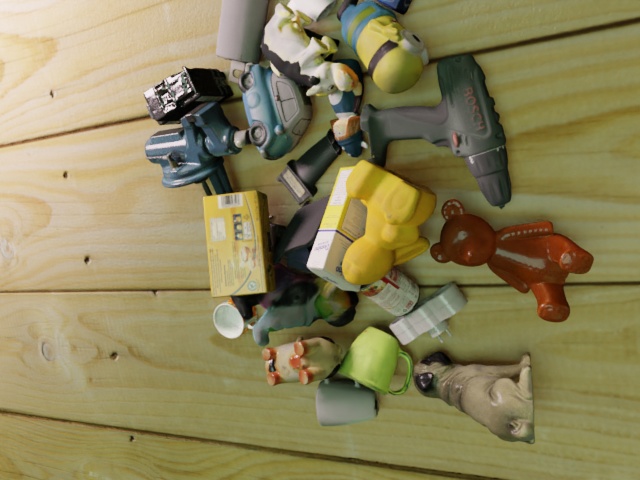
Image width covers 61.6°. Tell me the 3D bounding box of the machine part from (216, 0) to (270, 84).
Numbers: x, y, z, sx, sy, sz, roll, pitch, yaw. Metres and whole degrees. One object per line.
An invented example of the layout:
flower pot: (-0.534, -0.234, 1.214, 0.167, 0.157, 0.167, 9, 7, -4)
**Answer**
machine part: (-0.124, -0.383, 0.889, 0.079, 0.079, 0.243, 21, 112, 19)

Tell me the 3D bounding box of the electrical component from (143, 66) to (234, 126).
electrical component: (-0.242, -0.253, 0.958, 0.134, 0.115, 0.058, -22, 91, 26)

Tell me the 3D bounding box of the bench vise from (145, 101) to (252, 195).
bench vise: (-0.197, -0.125, 0.976, 0.224, 0.129, 0.240, -9, 121, 17)

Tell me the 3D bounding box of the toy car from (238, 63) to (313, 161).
toy car: (-0.064, -0.219, 0.893, 0.103, 0.109, 0.161, -11, 95, 19)

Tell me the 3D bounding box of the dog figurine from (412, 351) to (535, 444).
dog figurine: (0.234, 0.246, 0.842, 0.191, 0.172, 0.121, -3, 92, 18)

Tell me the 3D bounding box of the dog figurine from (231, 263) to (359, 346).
dog figurine: (-0.036, 0.084, 0.960, 0.219, 0.108, 0.191, -31, 87, 24)

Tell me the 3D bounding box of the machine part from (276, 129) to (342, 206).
machine part: (-0.014, -0.127, 0.929, 0.084, 0.039, 0.139, 52, 120, 14)

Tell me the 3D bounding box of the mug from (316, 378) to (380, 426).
mug: (0.053, 0.288, 0.992, 0.107, 0.081, 0.109, -3, 90, 15)

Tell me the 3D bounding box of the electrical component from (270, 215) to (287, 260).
electrical component: (-0.085, -0.006, 0.980, 0.102, 0.045, 0.078, 6, 92, 32)

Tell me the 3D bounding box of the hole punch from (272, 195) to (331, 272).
hole punch: (-0.002, -0.003, 0.911, 0.092, 0.142, 0.116, 41, 147, -28)

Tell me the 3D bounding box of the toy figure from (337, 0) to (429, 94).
toy figure: (0.088, -0.287, 0.788, 0.180, 0.082, 0.089, 53, 134, 32)

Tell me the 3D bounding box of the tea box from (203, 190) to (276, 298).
tea box: (-0.133, 0.008, 0.897, 0.098, 0.068, 0.169, -4, 88, 9)

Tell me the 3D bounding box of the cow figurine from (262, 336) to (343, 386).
cow figurine: (-0.034, 0.213, 0.953, 0.195, 0.127, 0.085, -25, 72, 51)

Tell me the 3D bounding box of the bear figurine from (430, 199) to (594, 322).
bear figurine: (0.263, 0.021, 0.773, 0.196, 0.132, 0.120, 15, 116, 2)

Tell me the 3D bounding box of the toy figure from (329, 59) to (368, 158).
toy figure: (0.043, -0.210, 0.869, 0.058, 0.064, 0.154, -5, 100, -6)

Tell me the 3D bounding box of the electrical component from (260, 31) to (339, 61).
electrical component: (-0.036, -0.310, 0.883, 0.119, 0.048, 0.074, 21, 111, 19)

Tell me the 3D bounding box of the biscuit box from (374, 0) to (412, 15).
biscuit box: (0.052, -0.412, 0.807, 0.203, 0.059, 0.062, 33, 115, 14)

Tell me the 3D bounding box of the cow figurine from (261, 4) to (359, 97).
cow figurine: (-0.021, -0.268, 0.818, 0.167, 0.068, 0.098, 50, 120, 12)

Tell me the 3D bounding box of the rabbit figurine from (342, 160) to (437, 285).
rabbit figurine: (0.091, -0.013, 0.793, 0.122, 0.162, 0.173, 29, 99, 29)

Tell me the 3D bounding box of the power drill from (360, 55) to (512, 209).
power drill: (0.171, -0.148, 0.813, 0.207, 0.086, 0.231, -5, 103, 31)
